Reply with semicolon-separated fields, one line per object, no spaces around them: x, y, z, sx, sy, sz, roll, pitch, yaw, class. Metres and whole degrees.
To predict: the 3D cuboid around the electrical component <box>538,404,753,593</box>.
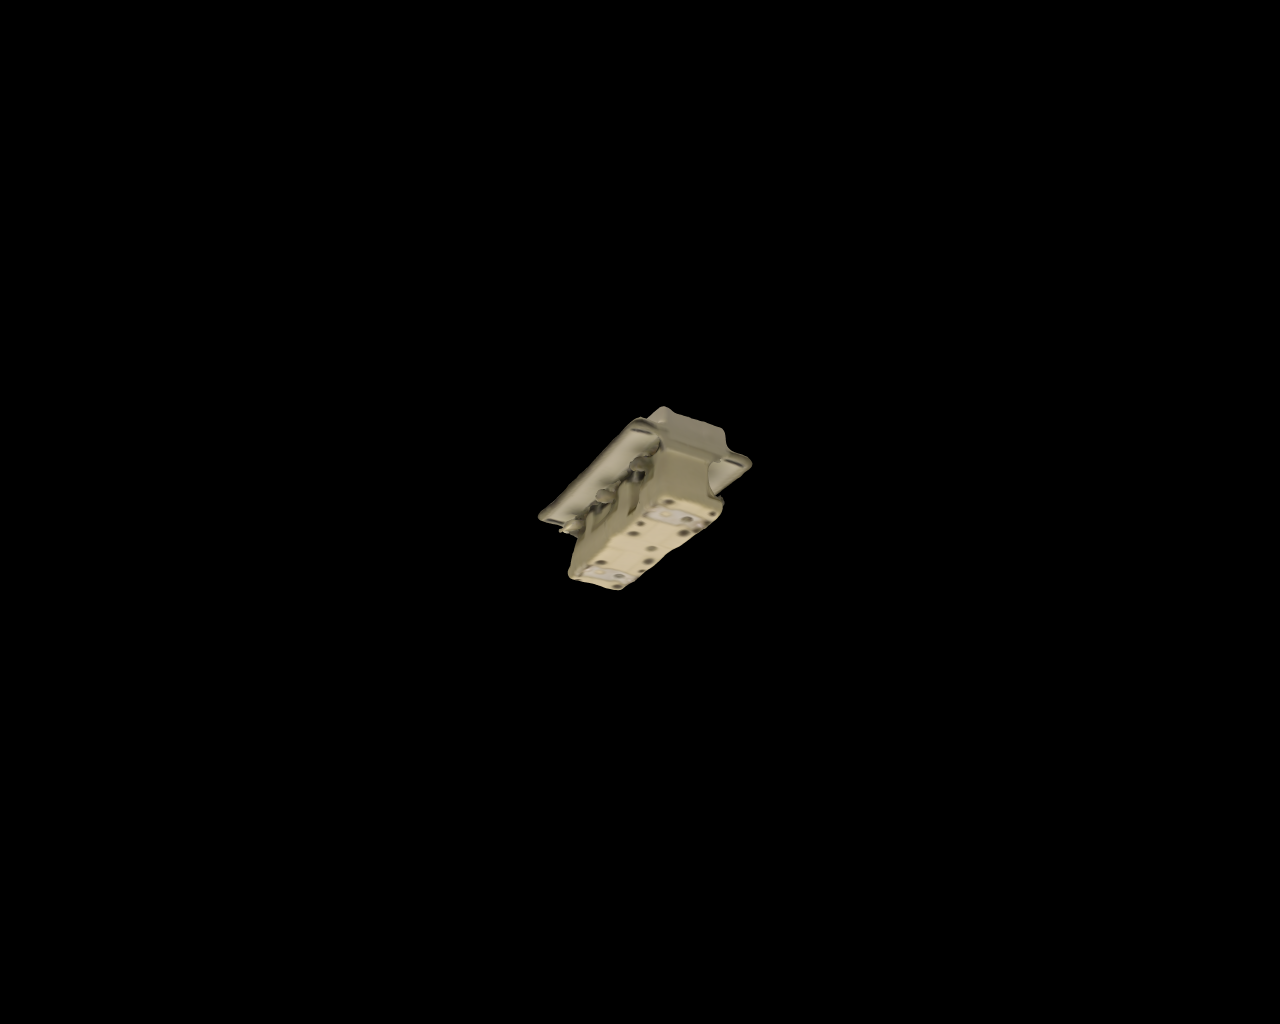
0.001;-0.003;0.650;0.079;0.063;0.121;18;-35;-27;electrical component
